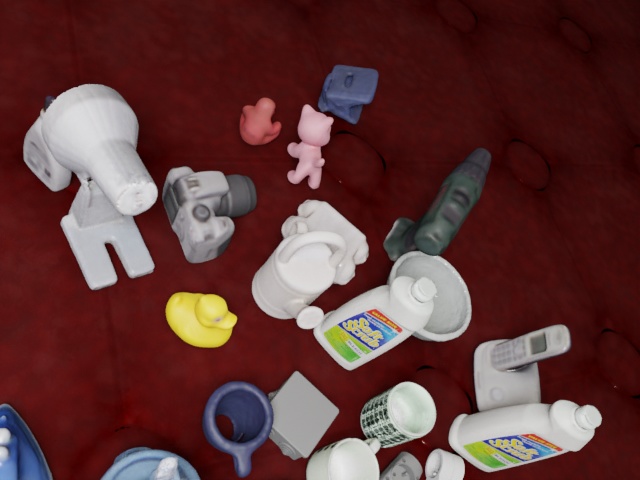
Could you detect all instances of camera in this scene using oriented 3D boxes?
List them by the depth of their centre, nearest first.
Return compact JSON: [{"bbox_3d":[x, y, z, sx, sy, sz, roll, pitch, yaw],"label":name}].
[{"bbox_3d":[-0.163,-0.055,0.909,0.137,0.100,0.143,-14,70,-33],"label":"camera"}]

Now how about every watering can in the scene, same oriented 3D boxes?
[{"bbox_3d":[-0.023,0.048,0.864,0.101,0.193,0.172,-14,70,-33],"label":"watering can"}]

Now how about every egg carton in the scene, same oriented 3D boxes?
[{"bbox_3d":[0.009,0.004,0.985,0.150,0.069,0.107,40,52,-1],"label":"egg carton"}]

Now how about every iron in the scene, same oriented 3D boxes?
[{"bbox_3d":[-0.334,0.287,0.598,0.119,0.141,0.258,-1,63,-28],"label":"iron"}]

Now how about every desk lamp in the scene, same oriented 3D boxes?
[{"bbox_3d":[-0.289,-0.072,0.782,0.118,0.213,0.203,-21,74,-34],"label":"desk lamp"}]

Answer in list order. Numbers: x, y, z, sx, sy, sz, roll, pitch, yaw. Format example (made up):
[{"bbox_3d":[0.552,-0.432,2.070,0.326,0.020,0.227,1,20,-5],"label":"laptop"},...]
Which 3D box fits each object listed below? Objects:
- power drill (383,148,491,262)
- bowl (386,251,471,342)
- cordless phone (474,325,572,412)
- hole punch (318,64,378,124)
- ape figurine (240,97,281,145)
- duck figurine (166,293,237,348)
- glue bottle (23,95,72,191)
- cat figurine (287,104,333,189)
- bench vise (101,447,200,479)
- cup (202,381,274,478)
[{"bbox_3d":[0.207,-0.045,1.029,0.076,0.208,0.230,36,52,-4],"label":"power drill"},{"bbox_3d":[0.179,0.108,1.010,0.168,0.074,0.167,13,58,-21],"label":"bowl"},{"bbox_3d":[0.346,0.224,0.961,0.094,0.184,0.147,15,57,-19],"label":"cordless phone"},{"bbox_3d":[0.058,-0.310,1.177,0.101,0.091,0.108,24,54,-14],"label":"hole punch"},{"bbox_3d":[-0.106,-0.221,1.040,0.078,0.092,0.076,43,52,1],"label":"ape figurine"},{"bbox_3d":[-0.167,0.105,0.825,0.105,0.086,0.077,31,53,-8],"label":"duck figurine"},{"bbox_3d":[-0.378,-0.142,0.801,0.078,0.173,0.037,47,52,4],"label":"glue bottle"},{"bbox_3d":[-0.012,-0.177,1.048,0.067,0.117,0.127,7,60,-24],"label":"cat figurine"},{"bbox_3d":[-0.164,0.317,0.620,0.122,0.219,0.207,-23,75,-35],"label":"bench vise"},{"bbox_3d":[-0.116,0.256,0.759,0.092,0.094,0.117,2,62,-27],"label":"cup"}]
